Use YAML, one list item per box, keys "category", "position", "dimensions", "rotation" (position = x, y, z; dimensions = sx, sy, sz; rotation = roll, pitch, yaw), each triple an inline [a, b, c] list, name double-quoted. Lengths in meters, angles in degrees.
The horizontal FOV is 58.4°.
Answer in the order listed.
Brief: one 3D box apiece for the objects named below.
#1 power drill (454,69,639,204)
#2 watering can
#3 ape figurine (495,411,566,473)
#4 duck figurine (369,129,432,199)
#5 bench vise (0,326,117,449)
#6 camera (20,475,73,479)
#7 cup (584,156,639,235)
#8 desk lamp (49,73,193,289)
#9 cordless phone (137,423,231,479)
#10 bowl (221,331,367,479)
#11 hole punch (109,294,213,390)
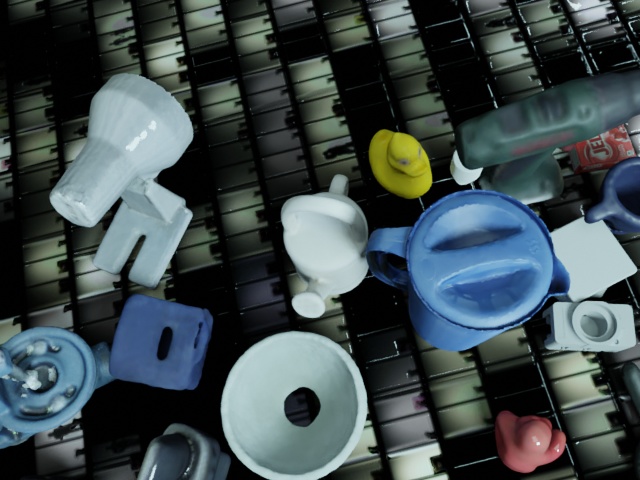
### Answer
- category: "power drill"
  position: [0.270, -0.116, 0.682]
  dimensions: [0.229, 0.208, 0.075]
  rotation: [-14, 71, 1]
- category: "watering can"
  position: [0.008, 0.003, 0.674]
  dimensions: [0.101, 0.194, 0.173]
  rotation: [-10, 71, 2]
- category: "ape figurine"
  position: [0.232, 0.220, 0.635]
  dimensions: [0.077, 0.092, 0.076]
  rotation: [39, 79, 16]
- category: "duck figurine"
  position: [0.107, -0.113, 0.760]
  dimensions: [0.077, 0.086, 0.104]
  rotation: [-34, 72, -6]
- category: "bench vise"
  position: [-0.347, 0.178, 0.634]
  dimensions: [0.121, 0.220, 0.207]
  rotation: [42, 80, 16]
- category: "camera"
  position: [-0.309, 0.341, 0.639]
  dimensions: [0.143, 0.101, 0.137]
  rotation: [4, 72, 7]
- category: "cup"
  position: [0.370, -0.038, 0.707]
  dimensions: [0.118, 0.095, 0.091]
  rotation: [-25, 71, -3]
- category: "desk lamp"
  position: [-0.233, -0.067, 0.709]
  dimensions: [0.117, 0.214, 0.203]
  rotation: [18, 74, 11]
- category: "cordless phone"
  position: [-0.170, 0.272, 0.605]
  dimensions: [0.094, 0.185, 0.147]
  rotation: [10, 73, 9]
- category: "bowl"
  position: [-0.027, 0.196, 0.676]
  dimensions: [0.167, 0.075, 0.167]
  rotation: [-2, 71, 5]
- category: "hole punch"
  position: [-0.192, 0.126, 0.705]
  dimensions: [0.101, 0.091, 0.109]
  rotation: [7, 72, 8]
